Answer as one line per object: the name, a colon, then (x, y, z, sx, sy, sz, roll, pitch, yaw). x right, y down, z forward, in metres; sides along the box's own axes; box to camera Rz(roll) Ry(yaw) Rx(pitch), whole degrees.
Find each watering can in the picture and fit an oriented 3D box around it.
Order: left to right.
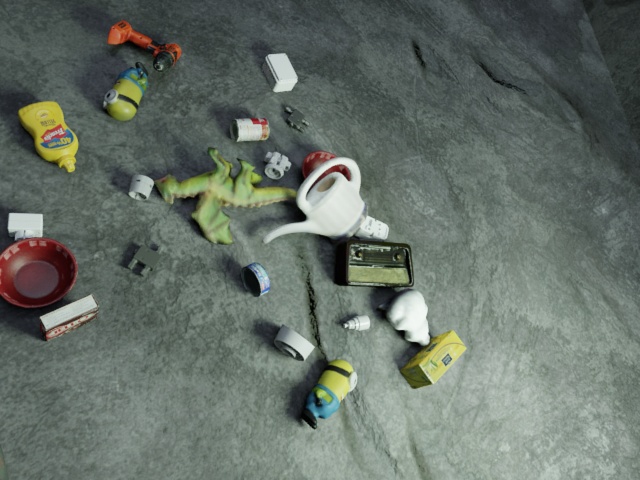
watering can: (0.004, -0.074, 1.468, 0.350, 0.105, 0.221, -49, 122, -9)

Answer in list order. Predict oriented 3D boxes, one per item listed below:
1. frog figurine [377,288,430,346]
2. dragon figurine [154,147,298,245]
frog figurine: (0.259, 0.223, 1.454, 0.138, 0.120, 0.161, -8, 56, -50)
dragon figurine: (-0.243, -0.100, 1.403, 0.408, 0.121, 0.246, 24, 74, -14)
